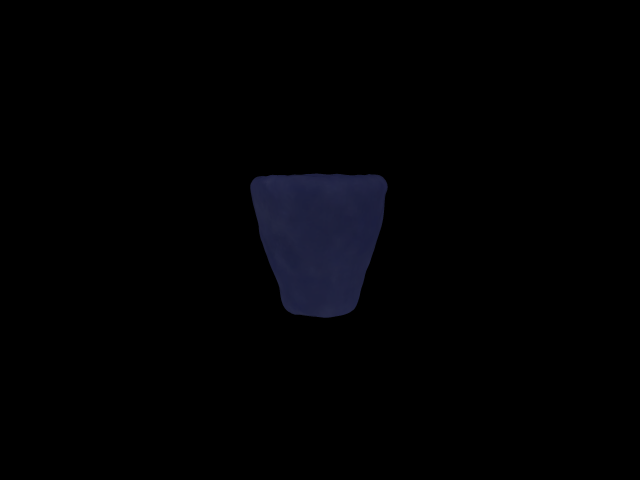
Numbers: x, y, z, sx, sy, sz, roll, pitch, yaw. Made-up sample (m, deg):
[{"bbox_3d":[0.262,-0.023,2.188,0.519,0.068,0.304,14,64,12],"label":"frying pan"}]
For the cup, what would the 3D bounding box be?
[{"bbox_3d":[0.004,0.001,0.400,0.091,0.095,0.118,2,7,20],"label":"cup"}]
